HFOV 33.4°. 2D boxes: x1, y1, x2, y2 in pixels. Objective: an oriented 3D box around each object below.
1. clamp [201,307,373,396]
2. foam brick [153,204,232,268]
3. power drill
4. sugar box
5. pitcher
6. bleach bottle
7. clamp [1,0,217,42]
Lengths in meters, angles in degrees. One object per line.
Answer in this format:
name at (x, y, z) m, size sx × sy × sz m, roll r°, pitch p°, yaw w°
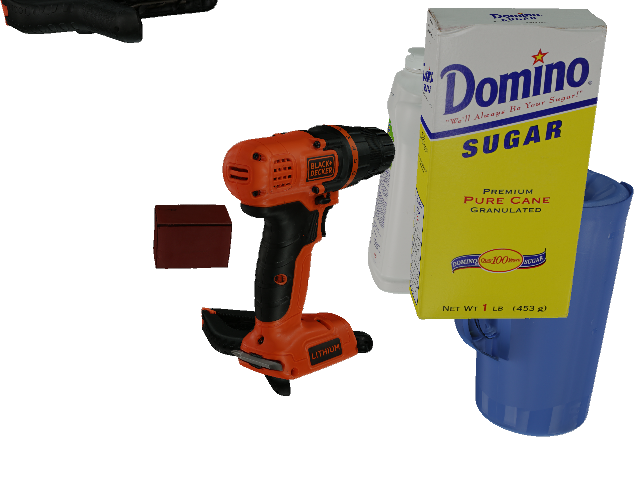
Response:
clamp at (-0.066, 0.121, 1.246) m, size 0.210 × 0.036 × 0.164 m, roll 13°, pitch 21°, yaw 29°
foam brick at (-0.135, -0.005, 1.119) m, size 0.078 × 0.051 × 0.053 m, roll -1°, pitch 25°, yaw -12°
power drill at (-0.005, 0.003, 0.837) m, size 0.057 × 0.188 × 0.184 m, roll 10°, pitch 15°, yaw 39°
sugar box at (0.103, -0.041, 0.608) m, size 0.093 × 0.176 × 0.048 m, roll -1°, pitch 27°, yaw -4°
pitcher at (0.197, 0.056, 0.985) m, size 0.149 × 0.243 × 0.145 m, roll 6°, pitch 21°, yaw 9°
bleach bottle at (0.095, -0.076, 1.128) m, size 0.068 × 0.251 × 0.102 m, roll 0°, pitch 26°, yaw -9°
clamp at (-0.166, -0.180, 0.819) m, size 0.172 × 0.039 × 0.120 m, roll 13°, pitch 24°, yaw 31°
